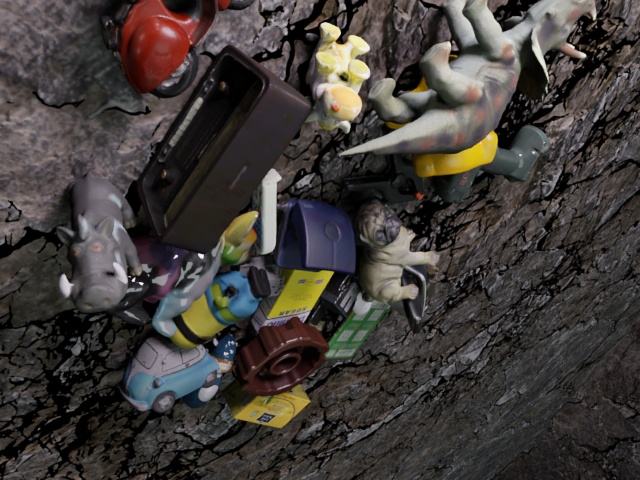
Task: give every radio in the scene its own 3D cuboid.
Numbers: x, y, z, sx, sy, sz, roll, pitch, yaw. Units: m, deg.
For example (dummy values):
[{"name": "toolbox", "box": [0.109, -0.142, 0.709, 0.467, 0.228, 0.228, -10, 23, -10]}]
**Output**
[{"name": "radio", "box": [-0.124, -0.108, 0.642, 0.073, 0.131, 0.229, 23, 113, -47]}]

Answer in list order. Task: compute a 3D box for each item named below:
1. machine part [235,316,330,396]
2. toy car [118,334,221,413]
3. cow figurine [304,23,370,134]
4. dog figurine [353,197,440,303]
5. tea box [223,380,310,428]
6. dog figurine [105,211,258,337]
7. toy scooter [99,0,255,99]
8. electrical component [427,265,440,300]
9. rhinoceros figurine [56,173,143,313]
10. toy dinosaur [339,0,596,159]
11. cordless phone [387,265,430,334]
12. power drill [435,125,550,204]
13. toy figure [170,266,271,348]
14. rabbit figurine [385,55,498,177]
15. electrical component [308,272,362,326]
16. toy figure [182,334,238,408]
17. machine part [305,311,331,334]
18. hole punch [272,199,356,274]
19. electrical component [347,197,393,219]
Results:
[{"name": "machine part", "box": [-0.071, 0.219, 0.996, 0.179, 0.056, 0.179, -20, 141, -17]}, {"name": "toy car", "box": [-0.245, 0.202, 0.880, 0.161, 0.109, 0.102, -16, 119, -37]}, {"name": "cow figurine", "box": [0.012, -0.180, 0.652, 0.068, 0.167, 0.098, 18, 135, -14]}, {"name": "dog figurine", "box": [0.093, 0.027, 0.935, 0.190, 0.121, 0.172, 25, 96, -46]}, {"name": "tea box", "box": [-0.110, 0.331, 1.132, 0.098, 0.068, 0.169, -45, 142, 8]}, {"name": "dog figurine", "box": [-0.188, 0.011, 0.735, 0.219, 0.109, 0.191, -47, 138, 4]}, {"name": "toy scooter", "box": [-0.156, -0.239, 0.536, 0.184, 0.075, 0.135, -48, 140, 7]}, {"name": "electrical component", "box": [0.224, 0.095, 1.179, 0.078, 0.045, 0.102, -2, 133, 2]}, {"name": "rhinoceros figurine", "box": [-0.249, 0.003, 0.609, 0.073, 0.190, 0.112, -10, 139, -13]}, {"name": "toy dinosaur", "box": [0.198, -0.196, 0.716, 0.192, 0.131, 0.405, 44, 80, -21]}, {"name": "cordless phone", "box": [0.178, 0.126, 1.053, 0.089, 0.184, 0.146, -4, 131, 0]}, {"name": "power drill", "box": [0.315, -0.168, 0.960, 0.207, 0.086, 0.231, -9, 135, -36]}, {"name": "toy figure", "box": [-0.161, 0.103, 0.826, 0.180, 0.089, 0.082, -23, 139, 17]}, {"name": "rabbit figurine", "box": [0.179, -0.191, 0.824, 0.162, 0.122, 0.173, -15, 117, -28]}, {"name": "electrical component", "box": [0.030, 0.113, 1.013, 0.119, 0.048, 0.074, -54, 143, -17]}, {"name": "toy figure", "box": [-0.197, 0.241, 0.988, 0.154, 0.058, 0.064, -54, 164, 16]}, {"name": "machine part", "box": [-0.039, 0.197, 1.081, 0.084, 0.039, 0.139, 14, 117, -53]}, {"name": "hole punch", "box": [-0.002, -0.003, 0.848, 0.142, 0.092, 0.115, 9, 91, -38]}, {"name": "electrical component", "box": [0.086, -0.043, 0.952, 0.094, 0.021, 0.063, -18, 137, -24]}]
